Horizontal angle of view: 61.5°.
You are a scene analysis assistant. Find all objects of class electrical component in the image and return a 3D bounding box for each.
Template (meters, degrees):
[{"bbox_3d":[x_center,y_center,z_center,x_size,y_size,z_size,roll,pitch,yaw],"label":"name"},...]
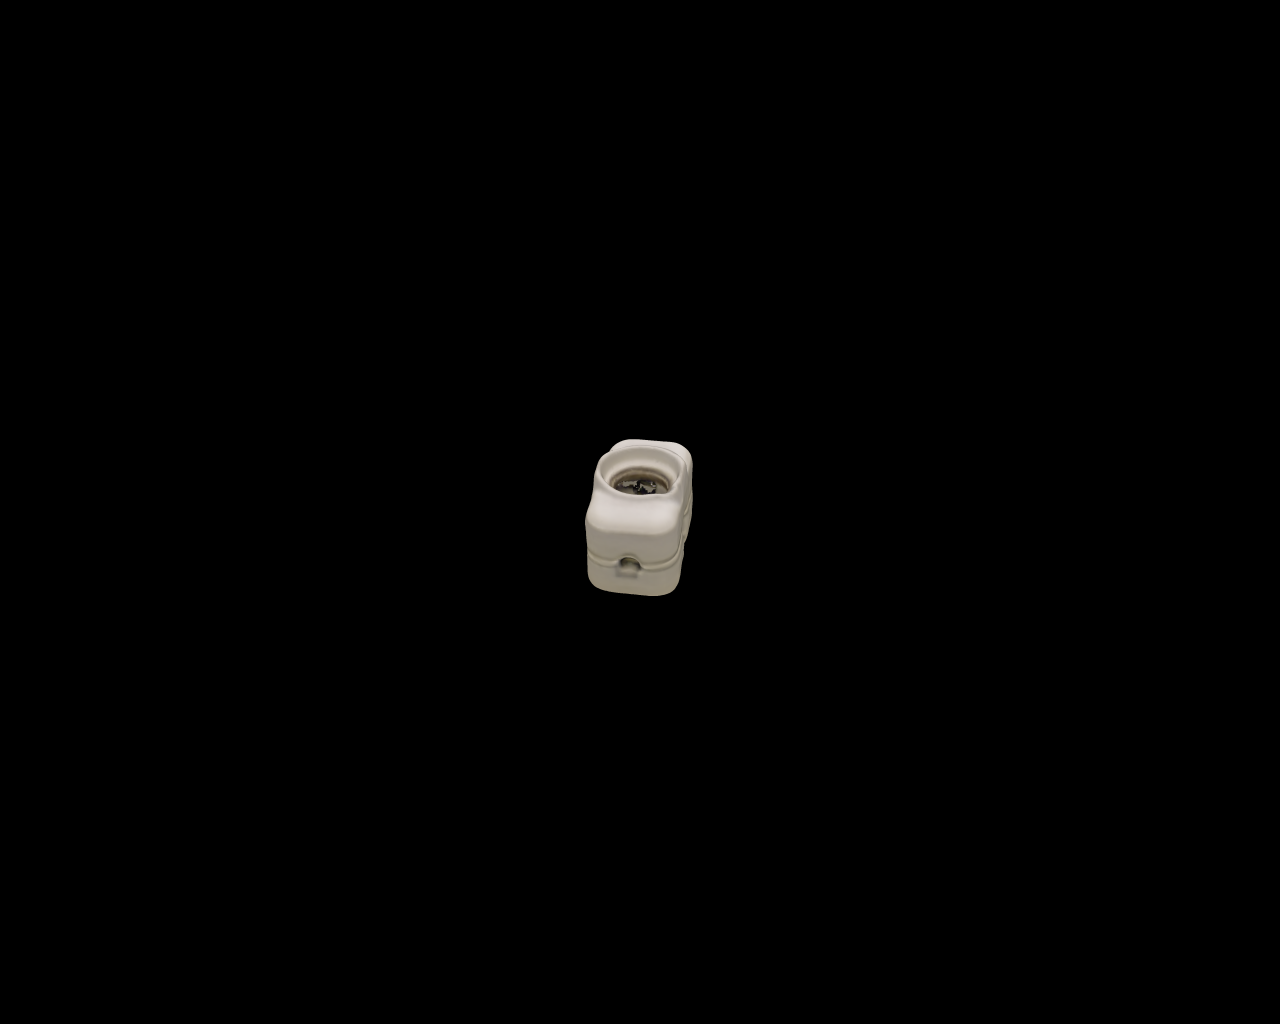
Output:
[{"bbox_3d":[0.001,-0.003,0.650,0.054,0.059,0.095,6,37,8],"label":"electrical component"}]
